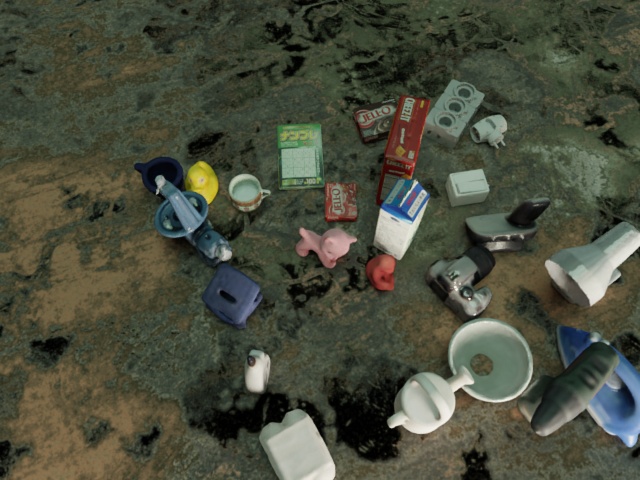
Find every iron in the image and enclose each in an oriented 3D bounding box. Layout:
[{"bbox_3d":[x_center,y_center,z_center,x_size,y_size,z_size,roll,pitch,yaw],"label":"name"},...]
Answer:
[{"bbox_3d":[0.565,0.259,1.111,0.119,0.141,0.258,-28,69,-12],"label":"iron"}]

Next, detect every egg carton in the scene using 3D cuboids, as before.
[{"bbox_3d":[-0.042,0.404,1.085,0.107,0.069,0.150,-29,69,-12],"label":"egg carton"}]

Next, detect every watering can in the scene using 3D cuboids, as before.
[{"bbox_3d":[0.203,0.293,1.066,0.100,0.194,0.173,35,71,14],"label":"watering can"}]

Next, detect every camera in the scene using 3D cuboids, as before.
[{"bbox_3d":[0.317,0.079,1.211,0.137,0.101,0.143,-36,71,-15],"label":"camera"}]

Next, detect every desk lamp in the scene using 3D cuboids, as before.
[{"bbox_3d":[0.546,0.054,1.161,0.203,0.213,0.117,-34,70,-14],"label":"desk lamp"}]

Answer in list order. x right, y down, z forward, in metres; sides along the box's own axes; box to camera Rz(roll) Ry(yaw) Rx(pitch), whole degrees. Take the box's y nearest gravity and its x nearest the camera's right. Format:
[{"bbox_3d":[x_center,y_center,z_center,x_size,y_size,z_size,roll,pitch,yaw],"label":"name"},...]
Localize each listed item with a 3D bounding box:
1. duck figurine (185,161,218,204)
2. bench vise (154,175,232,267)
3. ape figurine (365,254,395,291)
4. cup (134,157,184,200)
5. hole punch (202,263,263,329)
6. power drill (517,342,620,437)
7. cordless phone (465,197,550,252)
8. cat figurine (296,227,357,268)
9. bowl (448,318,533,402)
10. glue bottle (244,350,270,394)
[{"bbox_3d":[-0.277,-0.142,1.314,0.077,0.086,0.104,-1,66,0],"label":"duck figurine"},{"bbox_3d":[-0.263,-0.049,1.200,0.207,0.220,0.121,23,68,10],"label":"bench vise"},{"bbox_3d":[0.136,0.060,1.224,0.076,0.092,0.078,33,70,14],"label":"ape figurine"},{"bbox_3d":[-0.361,-0.133,1.305,0.117,0.095,0.092,19,68,8],"label":"cup"},{"bbox_3d":[-0.184,0.118,1.198,0.108,0.091,0.101,31,70,13],"label":"hole punch"},{"bbox_3d":[0.445,0.288,1.061,0.230,0.208,0.075,-39,72,-15],"label":"power drill"},{"bbox_3d":[0.399,-0.048,1.221,0.147,0.185,0.094,-8,66,-4],"label":"cordless phone"},{"bbox_3d":[0.011,0.004,1.234,0.127,0.118,0.067,22,68,9],"label":"cat figurine"},{"bbox_3d":[0.334,0.246,1.152,0.167,0.075,0.167,0,66,0],"label":"bowl"},{"bbox_3d":[-0.123,0.245,1.098,0.037,0.173,0.078,8,66,4],"label":"glue bottle"}]
